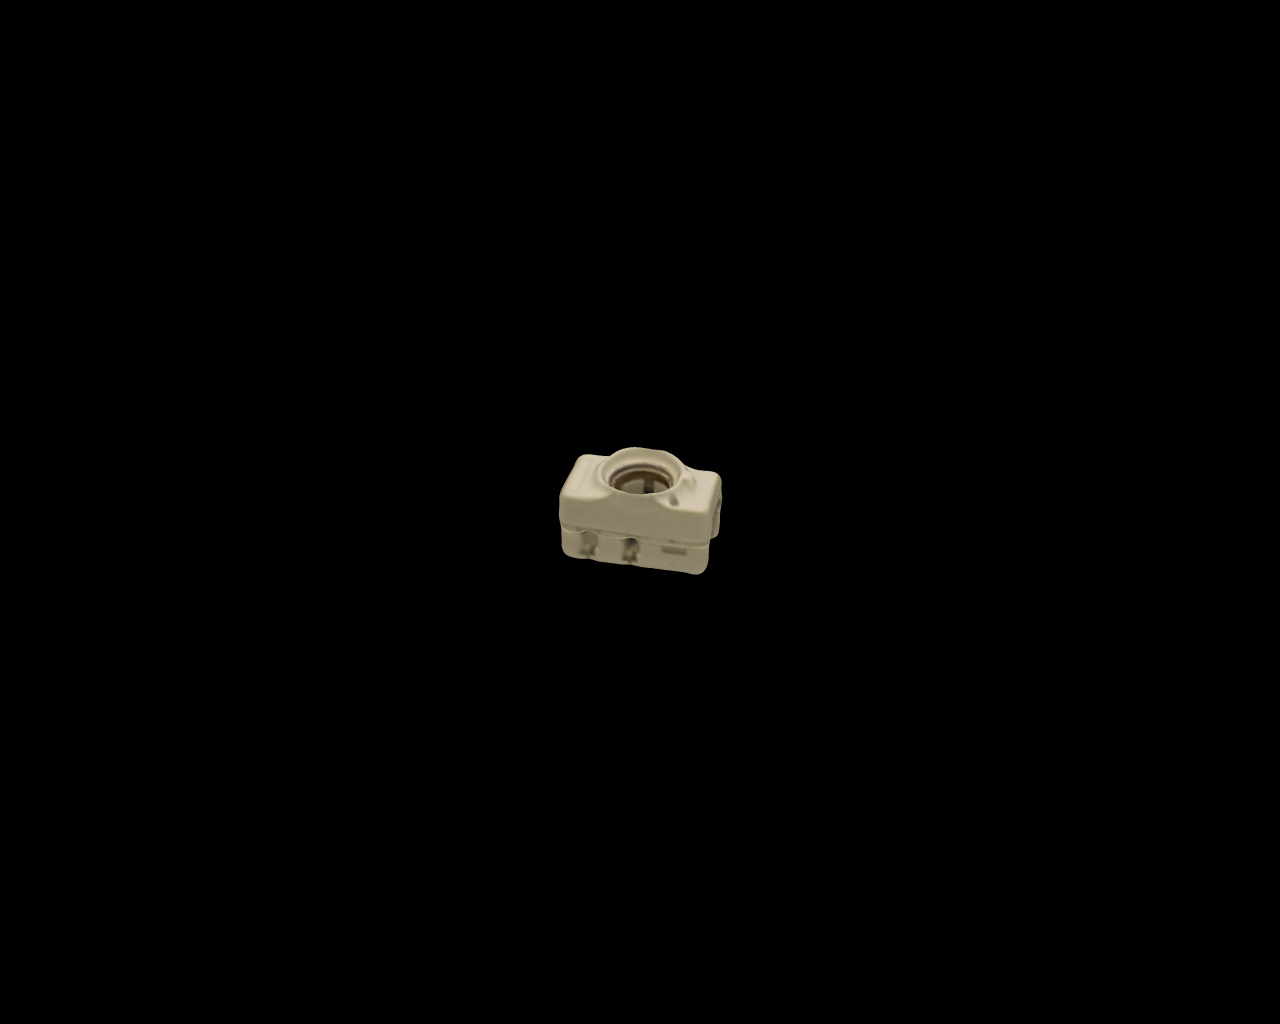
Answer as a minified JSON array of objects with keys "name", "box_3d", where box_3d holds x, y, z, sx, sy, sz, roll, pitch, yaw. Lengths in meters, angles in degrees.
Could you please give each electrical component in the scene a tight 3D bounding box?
[{"name":"electrical component","box_3d":[0.001,-0.003,0.650,0.089,0.055,0.050,8,36,11]}]
